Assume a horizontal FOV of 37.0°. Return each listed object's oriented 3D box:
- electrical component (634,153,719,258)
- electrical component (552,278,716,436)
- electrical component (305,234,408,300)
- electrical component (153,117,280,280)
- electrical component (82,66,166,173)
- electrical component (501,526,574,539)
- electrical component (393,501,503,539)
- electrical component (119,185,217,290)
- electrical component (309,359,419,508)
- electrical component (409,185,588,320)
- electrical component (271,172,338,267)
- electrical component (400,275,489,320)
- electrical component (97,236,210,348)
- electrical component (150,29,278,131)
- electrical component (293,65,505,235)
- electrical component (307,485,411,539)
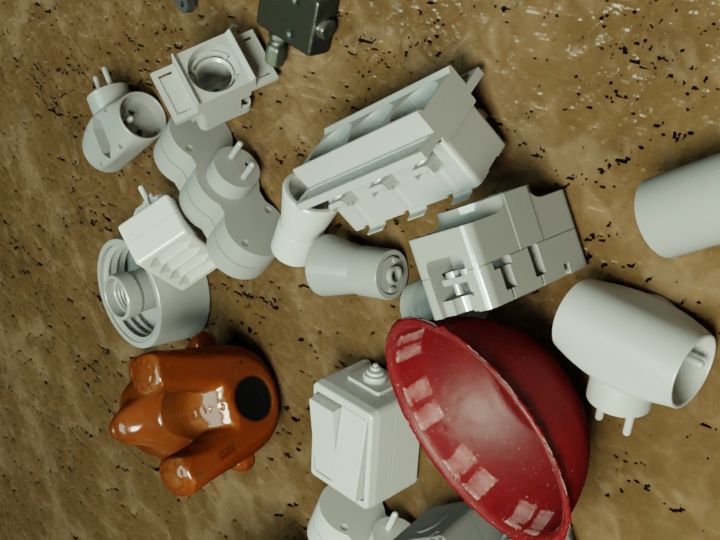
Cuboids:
[{"bbox_3d":[0.180,-0.036,0.524,0.081,0.043,0.043,-20,90,50],"label":"electrical component"},{"bbox_3d":[0.148,0.055,0.596,0.077,0.044,0.079,29,125,38],"label":"electrical component"},{"bbox_3d":[0.000,0.000,0.741,0.065,0.044,0.044,9,112,41],"label":"electrical component"},{"bbox_3d":[-0.100,-0.068,0.814,0.138,0.052,0.073,58,139,13],"label":"electrical component"},{"bbox_3d":[-0.207,-0.133,0.913,0.077,0.043,0.079,-26,85,50],"label":"electrical component"},{"bbox_3d":[0.106,0.182,0.681,0.043,0.062,0.043,21,120,42],"label":"electrical component"},{"bbox_3d":[0.076,0.209,0.731,0.062,0.061,0.096,-26,93,50],"label":"electrical component"},{"bbox_3d":[-0.156,-0.035,0.861,0.047,0.083,0.075,-33,68,5],"label":"electrical component"},{"bbox_3d":[0.002,0.112,0.767,0.062,0.061,0.096,25,123,40],"label":"electrical component"},{"bbox_3d":[0.078,-0.014,0.610,0.050,0.089,0.055,-15,94,50],"label":"electrical component"},{"bbox_3d":[-0.041,-0.034,0.773,0.044,0.044,0.065,48,140,24],"label":"electrical component"},{"bbox_3d":[0.055,0.022,0.690,0.046,0.040,0.040,-20,90,44],"label":"electrical component"},{"bbox_3d":[-0.188,0.016,0.939,0.108,0.060,0.108,21,120,42],"label":"electrical component"},{"bbox_3d":[-0.105,-0.134,0.777,0.042,0.081,0.063,62,168,11],"label":"electrical component"},{"bbox_3d":[0.024,-0.069,0.662,0.063,0.078,0.121,47,144,-20],"label":"electrical component"},{"bbox_3d":[0.022,0.207,0.791,0.138,0.052,0.073,44,134,27],"label":"electrical component"}]
